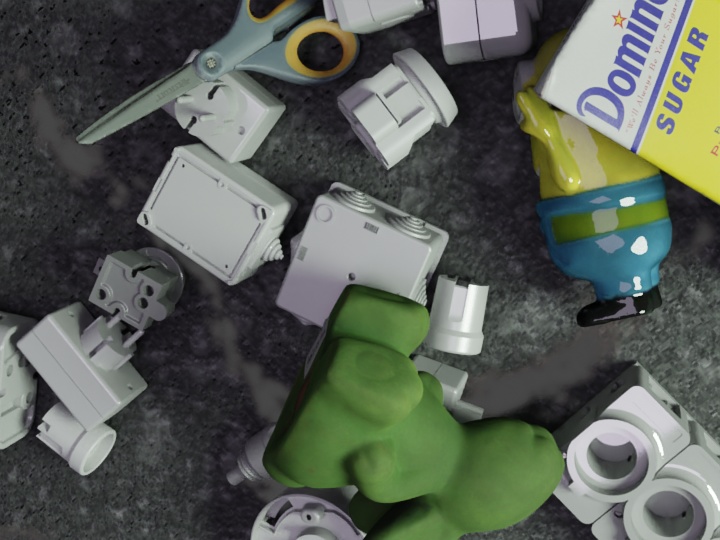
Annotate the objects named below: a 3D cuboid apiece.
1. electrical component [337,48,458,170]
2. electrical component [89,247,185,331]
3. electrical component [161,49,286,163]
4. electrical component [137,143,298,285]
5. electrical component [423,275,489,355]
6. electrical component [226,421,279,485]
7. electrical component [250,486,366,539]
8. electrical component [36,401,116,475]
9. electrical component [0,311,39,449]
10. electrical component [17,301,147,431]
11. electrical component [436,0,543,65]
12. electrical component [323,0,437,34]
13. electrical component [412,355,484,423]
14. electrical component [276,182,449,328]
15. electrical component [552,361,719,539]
[{"bbox_3d":[0.024,-0.103,0.684,0.057,0.078,0.058,-37,90,-1],"label":"electrical component"},{"bbox_3d":[-0.153,0.010,0.758,0.066,0.055,0.048,29,107,7],"label":"electrical component"},{"bbox_3d":[-0.097,-0.108,0.709,0.066,0.077,0.047,39,108,4],"label":"electrical component"},{"bbox_3d":[-0.088,-0.036,0.728,0.096,0.061,0.061,34,107,8],"label":"electrical component"},{"bbox_3d":[0.065,0.029,0.715,0.040,0.040,0.046,12,98,12],"label":"electrical component"},{"bbox_3d":[-0.071,0.135,0.774,0.061,0.035,0.035,-36,91,21],"label":"electrical component"},{"bbox_3d":[-0.028,0.197,0.759,0.099,0.064,0.099,3,102,14],"label":"electrical component"},{"bbox_3d":[-0.213,0.125,0.806,0.046,0.040,0.040,32,107,12],"label":"electrical component"},{"bbox_3d":[-0.281,0.079,0.806,0.059,0.054,0.095,11,104,12],"label":"electrical component"},{"bbox_3d":[-0.189,0.058,0.782,0.076,0.047,0.083,-39,90,18],"label":"electrical component"},{"bbox_3d":[0.079,-0.178,0.661,0.059,0.054,0.095,-5,99,15],"label":"electrical component"},{"bbox_3d":[0.003,-0.199,0.672,0.061,0.062,0.096,-15,96,15],"label":"electrical component"},{"bbox_3d":[0.060,0.104,0.727,0.077,0.047,0.065,19,104,11],"label":"electrical component"},{"bbox_3d":[0.000,0.000,0.721,0.100,0.048,0.099,25,107,9],"label":"electrical component"},{"bbox_3d":[0.198,0.148,0.692,0.150,0.062,0.089,46,108,2],"label":"electrical component"}]
